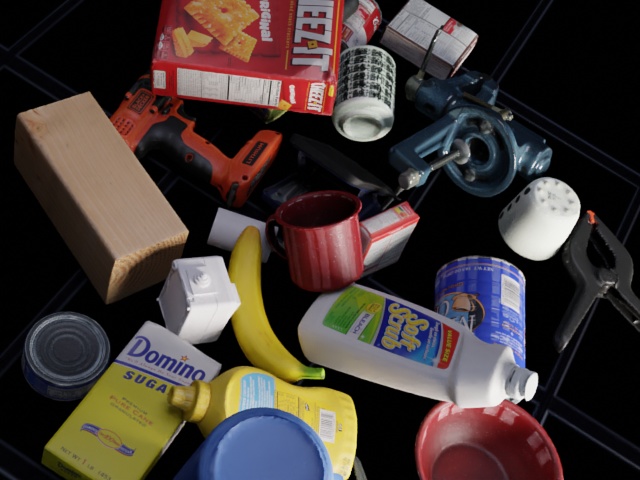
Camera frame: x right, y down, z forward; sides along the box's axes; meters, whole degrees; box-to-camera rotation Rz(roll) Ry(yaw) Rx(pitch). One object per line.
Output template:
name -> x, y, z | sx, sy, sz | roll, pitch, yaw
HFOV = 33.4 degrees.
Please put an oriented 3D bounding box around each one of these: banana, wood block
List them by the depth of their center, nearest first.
banana -> -0.062, 0.077, 1.127 | 0.069, 0.037, 0.198 | -23, 64, -6
wood block -> -0.239, -0.046, 1.144 | 0.090, 0.090, 0.206 | -25, 67, -31

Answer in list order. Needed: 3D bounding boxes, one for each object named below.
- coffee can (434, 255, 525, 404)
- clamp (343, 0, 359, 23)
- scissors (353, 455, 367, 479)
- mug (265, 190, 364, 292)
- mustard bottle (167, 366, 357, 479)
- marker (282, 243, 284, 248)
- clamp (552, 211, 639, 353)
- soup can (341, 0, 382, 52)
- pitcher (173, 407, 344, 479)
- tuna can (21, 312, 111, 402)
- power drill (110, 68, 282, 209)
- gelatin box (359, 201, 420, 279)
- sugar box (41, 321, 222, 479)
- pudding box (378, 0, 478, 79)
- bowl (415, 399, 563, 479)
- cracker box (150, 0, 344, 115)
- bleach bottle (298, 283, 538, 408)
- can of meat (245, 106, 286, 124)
coffee can -> 0.174, 0.103, 1.171 | 0.102, 0.103, 0.140 | 15, 53, -9
clamp -> -0.010, -0.257, 1.328 | 0.120, 0.039, 0.171 | 2, 62, -3
scissors -> 0.080, 0.310, 1.049 | 0.096, 0.016, 0.201 | 9, 54, -14
mug -> -0.008, 0.001, 1.146 | 0.117, 0.081, 0.093 | 7, 30, 28
mustard bottle -> -0.058, 0.175, 1.043 | 0.191, 0.058, 0.096 | 20, 55, -23
marker -> 0.014, -0.001, 1.242 | 0.120, 0.020, 0.020 | -11, 61, -26
clamp -> 0.355, 0.059, 1.305 | 0.164, 0.036, 0.210 | 12, 53, -11
soup can -> 0.032, -0.274, 1.409 | 0.068, 0.069, 0.102 | 29, 53, 3
pitcher -> -0.060, 0.229, 0.914 | 0.145, 0.243, 0.149 | 35, 58, 3
tuna can -> -0.252, 0.115, 1.061 | 0.086, 0.034, 0.086 | 9, 54, -13
power drill -> -0.143, -0.132, 1.259 | 0.187, 0.057, 0.184 | 27, 56, 5
gelatin box -> 0.066, 0.003, 1.213 | 0.073, 0.089, 0.030 | -24, 64, -31
sugar box -> -0.180, 0.168, 1.041 | 0.093, 0.048, 0.176 | 31, 53, 4
pudding box -> 0.150, -0.277, 1.471 | 0.113, 0.039, 0.090 | 32, 53, 7
bowl -> 0.165, 0.241, 1.101 | 0.162, 0.055, 0.162 | 9, 54, -13
cracker box -> -0.082, -0.242, 1.248 | 0.213, 0.072, 0.164 | 6, 61, -3
bleach bottle -> 0.104, 0.110, 1.088 | 0.251, 0.068, 0.102 | 14, 46, 34
can of meat -> -0.065, -0.203, 1.334 | 0.084, 0.058, 0.102 | 40, 53, 9
